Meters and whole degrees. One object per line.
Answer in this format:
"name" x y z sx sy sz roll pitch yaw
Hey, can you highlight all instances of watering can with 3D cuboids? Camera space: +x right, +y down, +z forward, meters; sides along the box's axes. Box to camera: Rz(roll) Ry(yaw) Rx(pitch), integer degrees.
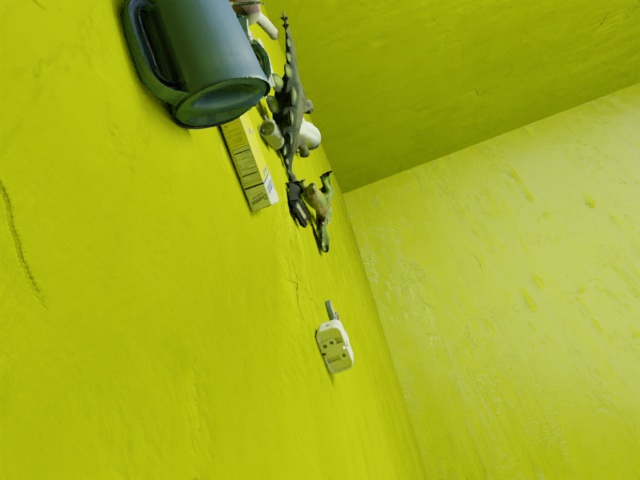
"watering can" -0.196 -0.592 1.268 0.343 0.103 0.229 37 20 -40

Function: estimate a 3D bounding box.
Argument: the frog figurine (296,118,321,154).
"frog figurine" -0.062 -0.407 1.896 0.140 0.122 0.157 -49 133 -61

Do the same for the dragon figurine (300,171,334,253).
"dragon figurine" 0.005 -0.079 1.564 0.414 0.122 0.241 -73 150 -77
